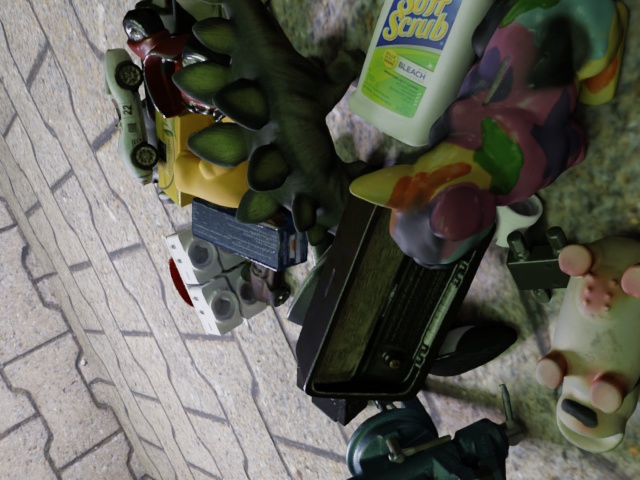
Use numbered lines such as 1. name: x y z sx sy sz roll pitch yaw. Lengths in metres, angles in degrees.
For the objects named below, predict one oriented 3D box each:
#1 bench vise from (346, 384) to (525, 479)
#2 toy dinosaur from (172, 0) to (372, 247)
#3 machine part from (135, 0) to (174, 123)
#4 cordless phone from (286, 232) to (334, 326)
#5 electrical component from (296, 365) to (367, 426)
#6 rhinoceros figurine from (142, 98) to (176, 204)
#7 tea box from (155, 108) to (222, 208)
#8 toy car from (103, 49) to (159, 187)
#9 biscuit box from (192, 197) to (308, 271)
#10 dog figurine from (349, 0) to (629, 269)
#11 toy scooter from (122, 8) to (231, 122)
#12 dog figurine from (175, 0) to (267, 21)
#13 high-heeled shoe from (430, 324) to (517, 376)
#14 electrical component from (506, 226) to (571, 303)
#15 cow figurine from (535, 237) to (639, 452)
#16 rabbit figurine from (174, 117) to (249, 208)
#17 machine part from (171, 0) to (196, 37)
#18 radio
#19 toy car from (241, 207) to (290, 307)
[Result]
1. bench vise: 0.121 0.239 0.670 0.128 0.224 0.241 57 180 -23
2. toy dinosaur: -0.039 -0.140 0.559 0.105 0.198 0.471 -17 102 50
3. machine part: -0.228 -0.263 0.803 0.079 0.079 0.243 35 136 31
4. cordless phone: -0.002 -0.002 0.657 0.089 0.146 0.184 -8 105 20
5. electrical component: 0.020 0.223 0.851 0.115 0.058 0.134 31 134 37
6. rhinoceros figurine: -0.281 -0.157 0.950 0.112 0.073 0.190 8 118 35
7. tea box: -0.192 -0.144 0.824 0.068 0.098 0.169 42 142 25
8. toy car: -0.285 -0.180 0.804 0.074 0.056 0.201 -167 68 -65
9. biscuit box: -0.105 -0.018 0.768 0.203 0.059 0.062 20 116 40
10. dog figurine: 0.121 -0.080 0.389 0.109 0.219 0.191 30 135 30
11. toy scooter: -0.165 -0.198 0.666 0.184 0.075 0.135 27 137 23
12. dog figurine: -0.161 -0.296 0.605 0.121 0.190 0.172 20 130 42
13. high-heeled shoe: 0.116 0.096 0.669 0.249 0.086 0.145 -24 57 33
14. electrical component: 0.211 0.025 0.499 0.063 0.021 0.093 -7 132 39
15. cow figurine: 0.243 0.091 0.459 0.086 0.127 0.194 19 113 42
16. rabbit figurine: -0.110 -0.133 0.725 0.163 0.122 0.173 24 112 36
17. machine part: -0.175 -0.305 0.721 0.039 0.084 0.138 -144 50 -58
18. radio: 0.069 0.052 0.538 0.073 0.131 0.229 -115 41 -60
19. toy car: -0.085 0.024 0.848 0.089 0.053 0.202 42 141 28
